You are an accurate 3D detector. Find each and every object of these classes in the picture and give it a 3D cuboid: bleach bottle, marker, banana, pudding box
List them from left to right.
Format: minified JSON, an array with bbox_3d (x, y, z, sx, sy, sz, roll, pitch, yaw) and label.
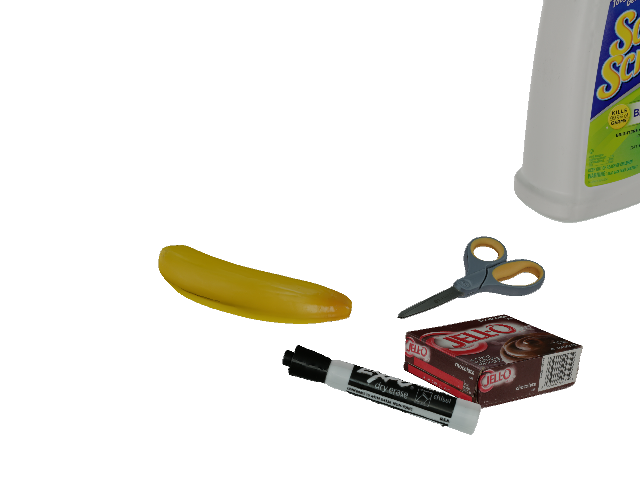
[{"bbox_3d":[-0.067,0.031,0.833,0.198,0.037,0.069,18,28,41],"label":"banana"},{"bbox_3d":[0.035,0.088,0.638,0.121,0.020,0.020,17,2,6],"label":"marker"},{"bbox_3d":[0.137,0.094,0.853,0.113,0.039,0.090,-4,17,-35],"label":"pudding box"},{"bbox_3d":[0.175,-0.141,0.656,0.102,0.251,0.068,-17,32,-21],"label":"bleach bottle"}]

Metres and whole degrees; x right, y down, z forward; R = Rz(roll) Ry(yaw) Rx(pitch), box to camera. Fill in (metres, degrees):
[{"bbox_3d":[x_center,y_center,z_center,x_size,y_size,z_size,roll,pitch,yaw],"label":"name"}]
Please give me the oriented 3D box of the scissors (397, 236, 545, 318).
[{"bbox_3d":[0.142,0.036,1.097,0.201,0.016,0.096,-7,41,-29],"label":"scissors"}]
